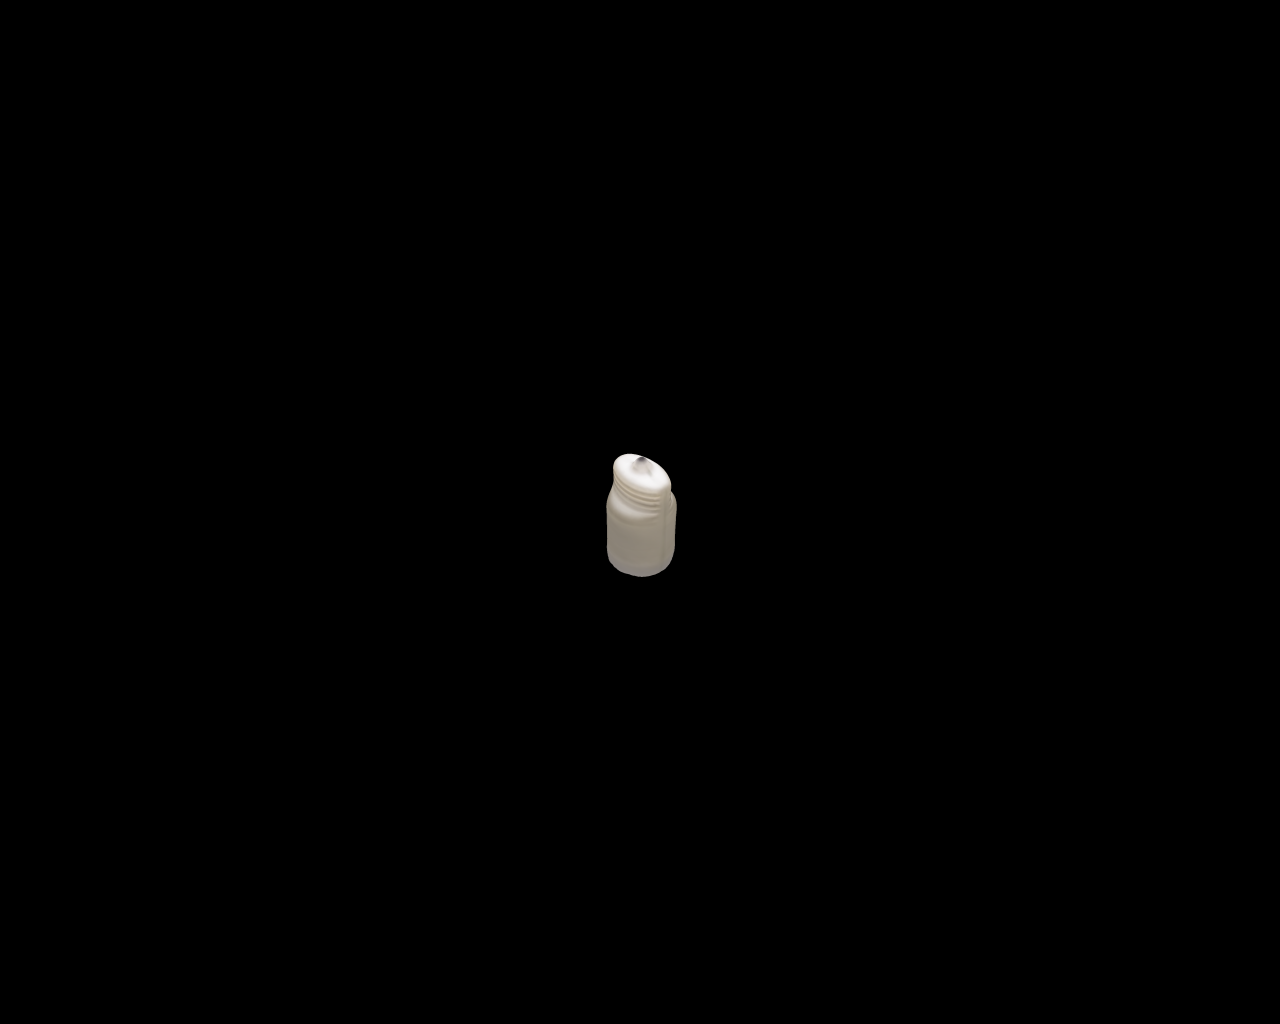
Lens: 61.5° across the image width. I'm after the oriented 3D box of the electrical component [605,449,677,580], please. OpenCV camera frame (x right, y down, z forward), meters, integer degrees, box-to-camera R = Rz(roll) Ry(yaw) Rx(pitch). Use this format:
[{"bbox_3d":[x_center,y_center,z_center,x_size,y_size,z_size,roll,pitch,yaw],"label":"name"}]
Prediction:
[{"bbox_3d":[0.001,-0.003,0.650,0.043,0.080,0.043,0,42,0],"label":"electrical component"}]
